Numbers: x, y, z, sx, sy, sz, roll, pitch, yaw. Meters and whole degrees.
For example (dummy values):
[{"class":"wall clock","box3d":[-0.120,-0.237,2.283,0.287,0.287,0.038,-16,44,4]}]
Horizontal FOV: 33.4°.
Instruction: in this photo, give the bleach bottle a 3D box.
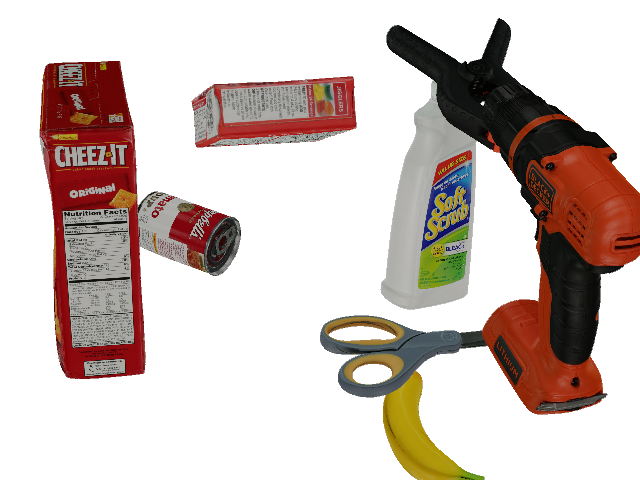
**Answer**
[{"class":"bleach bottle","box3d":[0.125,-0.053,1.193,0.102,0.251,0.068,-10,24,-27]}]

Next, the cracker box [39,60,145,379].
[{"class":"cracker box","box3d":[-0.186,-0.020,0.868,0.072,0.214,0.164,-4,27,-13]}]

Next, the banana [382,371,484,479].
[{"class":"banana","box3d":[0.097,0.191,1.077,0.069,0.037,0.198,10,24,-20]}]

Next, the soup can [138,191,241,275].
[{"class":"soup can","box3d":[-0.148,-0.009,1.182,0.102,0.068,0.068,20,8,24]}]

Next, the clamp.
[{"class":"clamp","box3d":[0.125,-0.145,0.955,0.120,0.039,0.171,-4,44,-2]}]

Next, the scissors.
[{"class":"scissors","box3d":[0.098,0.096,0.879,0.202,0.016,0.096,5,39,5]}]

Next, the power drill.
[{"class":"power drill","box3d":[0.149,0.007,0.713,0.057,0.188,0.184,-9,35,-11]}]

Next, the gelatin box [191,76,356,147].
[{"class":"gelatin box","box3d":[-0.027,-0.069,0.575,0.073,0.030,0.089,-5,3,-13]}]
